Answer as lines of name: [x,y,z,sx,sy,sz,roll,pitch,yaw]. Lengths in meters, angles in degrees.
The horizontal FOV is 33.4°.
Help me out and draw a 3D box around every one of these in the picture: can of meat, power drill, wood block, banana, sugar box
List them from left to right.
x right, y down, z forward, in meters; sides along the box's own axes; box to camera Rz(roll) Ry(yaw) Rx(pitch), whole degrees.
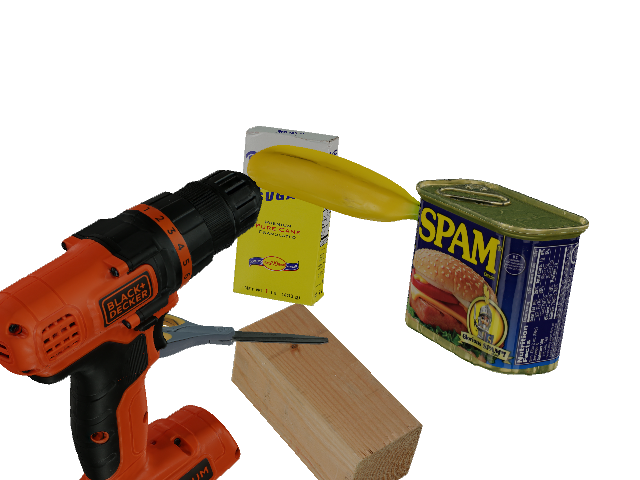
power drill: [-0.096,0.067,0.621,0.057,0.188,0.184,22,42,38]
sugar box: [-0.037,-0.026,1.117,0.093,0.176,0.048,8,16,14]
banana: [-0.003,-0.041,0.788,0.198,0.037,0.069,21,-15,44]
wood block: [0.003,0.174,1.147,0.090,0.090,0.206,-23,51,-32]
can of meat: [0.093,0.018,0.592,0.057,0.084,0.102,-5,19,-31]

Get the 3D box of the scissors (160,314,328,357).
scissors: [-0.101,0.092,0.964,0.202,0.016,0.096,8,18,12]
